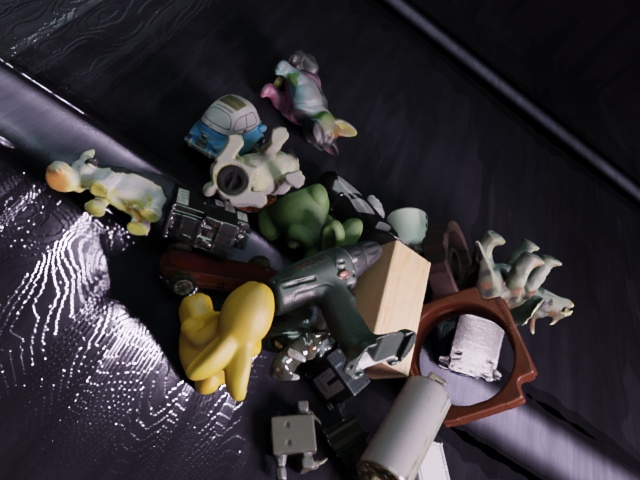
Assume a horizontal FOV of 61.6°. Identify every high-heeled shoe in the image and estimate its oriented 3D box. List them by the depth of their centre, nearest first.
[{"bbox_3d":[0.093,-0.040,1.082,0.248,0.086,0.145,38,28,-17],"label":"high-heeled shoe"}]

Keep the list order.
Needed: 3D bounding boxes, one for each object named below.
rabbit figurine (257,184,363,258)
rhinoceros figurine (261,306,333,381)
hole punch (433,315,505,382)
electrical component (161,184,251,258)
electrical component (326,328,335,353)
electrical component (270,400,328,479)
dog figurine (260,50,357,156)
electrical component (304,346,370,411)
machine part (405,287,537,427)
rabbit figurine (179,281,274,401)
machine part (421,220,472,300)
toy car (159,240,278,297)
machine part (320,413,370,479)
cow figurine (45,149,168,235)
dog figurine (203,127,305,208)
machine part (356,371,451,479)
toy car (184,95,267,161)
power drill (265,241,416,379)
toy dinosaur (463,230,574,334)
[{"bbox_3d":[-0.002,-0.003,0.936,0.121,0.159,0.170,-13,81,-53],"label":"rabbit figurine"},{"bbox_3d":[-0.028,0.135,0.826,0.112,0.073,0.190,30,41,9],"label":"rhinoceros figurine"},{"bbox_3d":[0.275,0.200,1.025,0.142,0.092,0.115,20,78,-20],"label":"hole punch"},{"bbox_3d":[-0.175,-0.028,0.841,0.134,0.058,0.115,20,20,-17],"label":"electrical component"},{"bbox_3d":[0.015,0.144,0.909,0.063,0.021,0.094,43,42,-1],"label":"electrical component"},{"bbox_3d":[-0.031,0.280,0.756,0.078,0.045,0.102,-9,57,-9],"label":"electrical component"},{"bbox_3d":[-0.013,-0.290,1.169,0.219,0.108,0.191,44,40,-7],"label":"dog figurine"},{"bbox_3d":[0.037,0.200,0.811,0.048,0.119,0.075,-26,78,-46],"label":"electrical component"},{"bbox_3d":[0.242,0.197,0.907,0.087,0.201,0.201,46,24,-56],"label":"machine part"},{"bbox_3d":[-0.125,0.123,0.713,0.122,0.173,0.162,33,40,-18],"label":"rabbit figurine"},{"bbox_3d":[0.262,0.050,1.094,0.179,0.056,0.179,27,58,-52],"label":"machine part"},{"bbox_3d":[-0.149,0.057,0.832,0.202,0.053,0.089,13,31,-31],"label":"toy car"},{"bbox_3d":[0.059,0.328,0.789,0.084,0.039,0.139,-8,62,-46],"label":"machine part"},{"bbox_3d":[-0.314,-0.084,0.806,0.167,0.068,0.098,29,39,-20],"label":"cow figurine"},{"bbox_3d":[-0.111,-0.108,0.923,0.172,0.190,0.121,-10,90,-6],"label":"dog figurine"},{"bbox_3d":[0.125,0.281,0.782,0.079,0.079,0.243,44,48,0],"label":"machine part"},{"bbox_3d":[-0.167,-0.209,0.972,0.109,0.102,0.161,33,36,14],"label":"toy car"},{"bbox_3d":[0.050,0.089,0.790,0.232,0.086,0.207,-13,53,-31],"label":"power drill"},{"bbox_3d":[0.357,0.090,1.060,0.404,0.192,0.131,11,21,-41],"label":"toy dinosaur"}]
